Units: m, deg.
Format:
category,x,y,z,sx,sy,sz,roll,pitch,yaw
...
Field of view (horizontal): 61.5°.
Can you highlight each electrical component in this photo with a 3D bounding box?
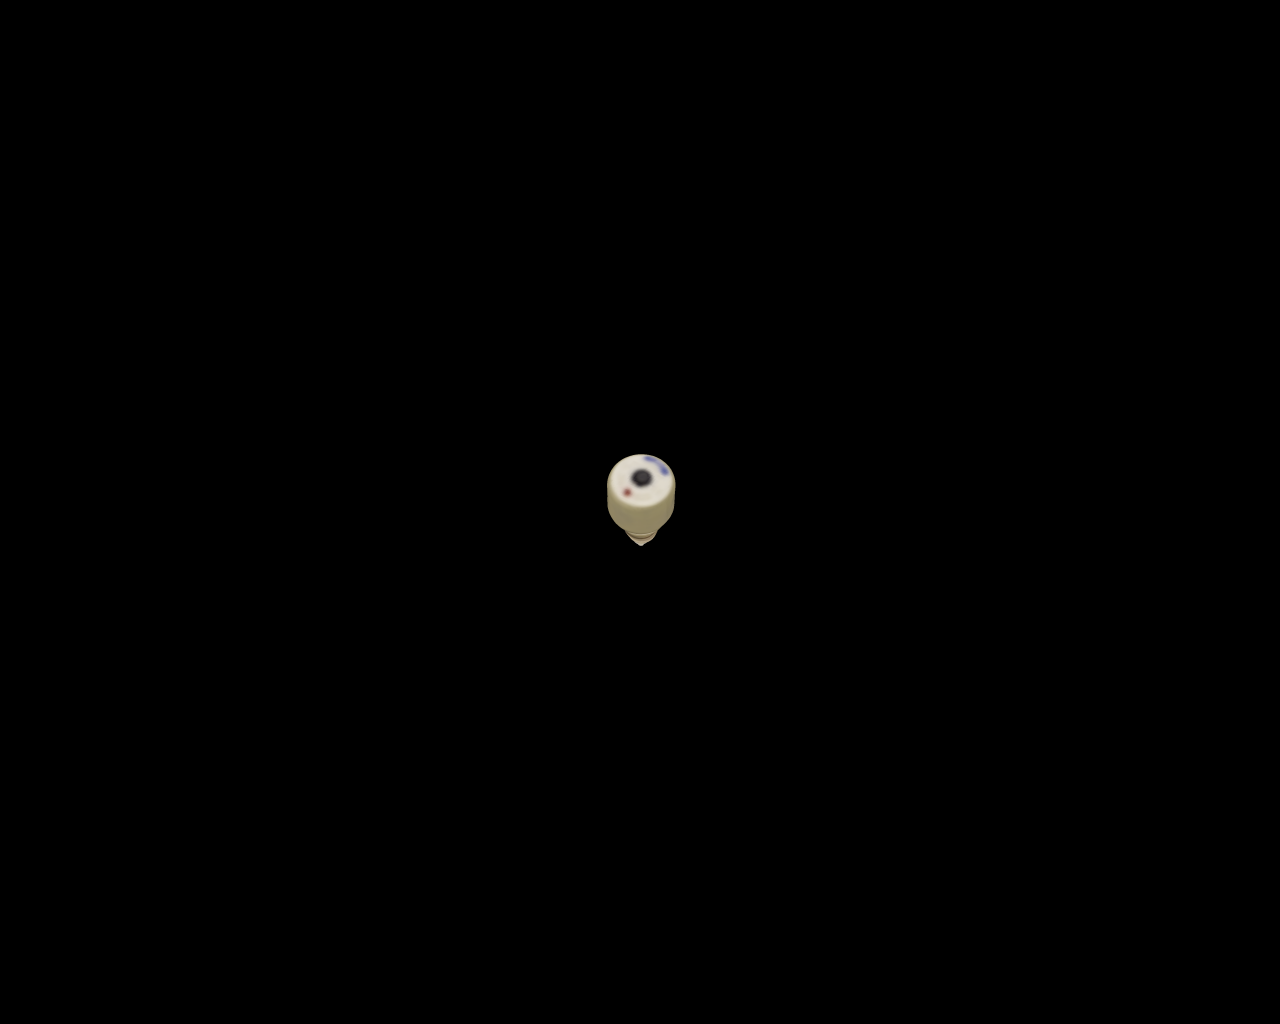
category,x,y,z,sx,sy,sz,roll,pitch,yaw
electrical component,0.001,-0.003,0.650,0.040,0.040,0.078,0,-30,0
